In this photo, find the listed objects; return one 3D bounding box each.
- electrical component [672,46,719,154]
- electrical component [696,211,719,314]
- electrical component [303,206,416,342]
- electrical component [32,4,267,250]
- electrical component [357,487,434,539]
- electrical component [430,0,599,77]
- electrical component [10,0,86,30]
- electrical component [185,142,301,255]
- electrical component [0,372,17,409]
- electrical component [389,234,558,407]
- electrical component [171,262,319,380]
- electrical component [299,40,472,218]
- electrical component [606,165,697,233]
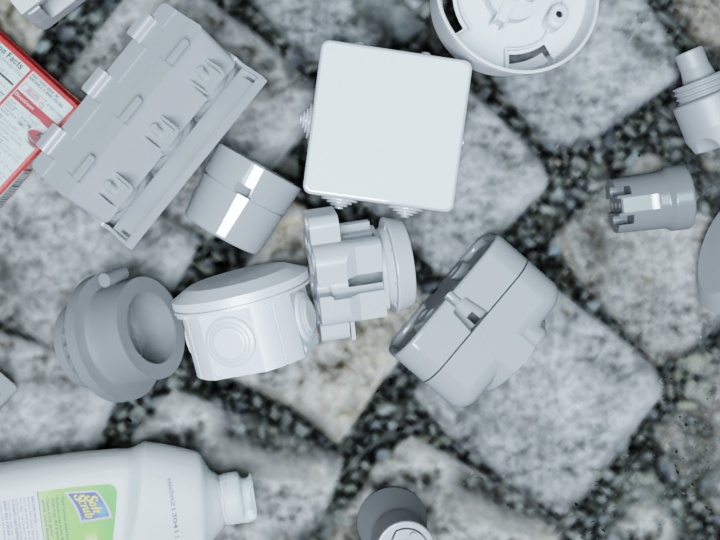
[{"bbox_3d":[0.213,-0.106,0.661,0.043,0.043,0.062,-23,93,-4],"label":"electrical component"},{"bbox_3d":[0.244,-0.007,0.650,0.051,0.080,0.080,17,91,-9],"label":"electrical component"},{"bbox_3d":[0.000,0.000,0.636,0.057,0.058,0.078,-9,112,-8],"label":"electrical component"},{"bbox_3d":[-0.122,-0.084,0.612,0.079,0.063,0.121,37,88,35],"label":"electrical component"},{"bbox_3d":[0.023,0.159,0.643,0.044,0.065,0.044,0,93,-6],"label":"electrical component"},{"bbox_3d":[0.089,-0.162,0.636,0.099,0.064,0.099,0,93,-6],"label":"electrical component"},{"bbox_3d":[-0.154,-0.219,0.610,0.150,0.062,0.089,-38,96,-3],"label":"electrical component"},{"bbox_3d":[-0.070,-0.041,0.631,0.055,0.055,0.047,30,93,-6],"label":"electrical component"},{"bbox_3d":[-0.249,0.089,0.617,0.047,0.065,0.077,43,117,-6],"label":"electrical component"},{"bbox_3d":[0.071,0.033,0.648,0.059,0.054,0.095,41,88,-6],"label":"electrical component"},{"bbox_3d":[-0.065,0.028,0.622,0.080,0.080,0.051,-14,99,-5],"label":"electrical component"},{"bbox_3d":[0.014,-0.083,0.639,0.100,0.048,0.099,7,92,-6],"label":"electrical component"},{"bbox_3d":[0.179,-0.042,0.663,0.046,0.040,0.040,-8,93,1],"label":"electrical component"}]
